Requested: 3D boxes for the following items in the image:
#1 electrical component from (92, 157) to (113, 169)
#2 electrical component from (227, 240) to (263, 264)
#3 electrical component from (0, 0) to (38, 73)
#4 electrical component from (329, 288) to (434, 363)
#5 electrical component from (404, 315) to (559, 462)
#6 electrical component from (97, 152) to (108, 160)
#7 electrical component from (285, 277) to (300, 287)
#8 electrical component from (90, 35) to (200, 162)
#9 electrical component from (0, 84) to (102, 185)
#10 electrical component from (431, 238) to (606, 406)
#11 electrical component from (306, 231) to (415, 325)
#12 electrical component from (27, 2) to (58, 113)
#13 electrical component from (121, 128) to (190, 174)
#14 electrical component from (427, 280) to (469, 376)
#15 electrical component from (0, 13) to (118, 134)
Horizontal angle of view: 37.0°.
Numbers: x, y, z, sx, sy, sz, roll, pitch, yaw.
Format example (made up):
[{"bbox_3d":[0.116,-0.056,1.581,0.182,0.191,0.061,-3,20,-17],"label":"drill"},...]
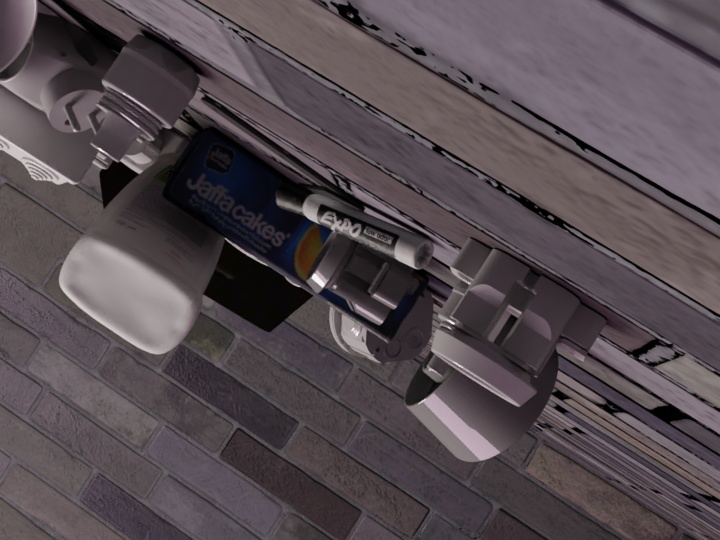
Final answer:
[{"bbox_3d":[-0.262,-0.145,1.001,0.061,0.061,0.096,30,175,37],"label":"electrical component"},{"bbox_3d":[-0.089,-0.046,1.008,0.099,0.064,0.099,29,162,10],"label":"electrical component"},{"bbox_3d":[-0.235,-0.144,0.585,0.064,0.099,0.099,38,179,28],"label":"electrical component"},{"bbox_3d":[0.019,0.038,0.897,0.080,0.080,0.051,36,170,-34],"label":"electrical component"},{"bbox_3d":[0.078,0.070,0.704,0.064,0.099,0.099,40,175,-7],"label":"electrical component"},{"bbox_3d":[-0.231,-0.140,0.848,0.113,0.057,0.078,34,176,-14],"label":"electrical component"},{"bbox_3d":[-0.048,-0.019,0.891,0.078,0.058,0.057,30,172,32],"label":"electrical component"},{"bbox_3d":[-0.115,-0.086,0.556,0.043,0.062,0.043,33,176,3],"label":"electrical component"},{"bbox_3d":[-0.224,-0.119,0.771,0.100,0.099,0.048,35,163,-25],"label":"electrical component"},{"bbox_3d":[0.072,0.030,0.528,0.078,0.057,0.058,32,176,14],"label":"electrical component"},{"bbox_3d":[0.000,0.000,0.741,0.057,0.058,0.078,31,177,-8],"label":"electrical component"},{"bbox_3d":[-0.228,-0.151,0.701,0.089,0.055,0.050,35,176,-27],"label":"electrical component"},{"bbox_3d":[-0.190,-0.111,0.956,0.066,0.047,0.077,31,175,28],"label":"electrical component"},{"bbox_3d":[0.061,0.036,0.650,0.035,0.061,0.035,33,176,3],"label":"electrical component"},{"bbox_3d":[-0.176,-0.110,0.652,0.077,0.043,0.079,17,-141,-56],"label":"electrical component"}]
